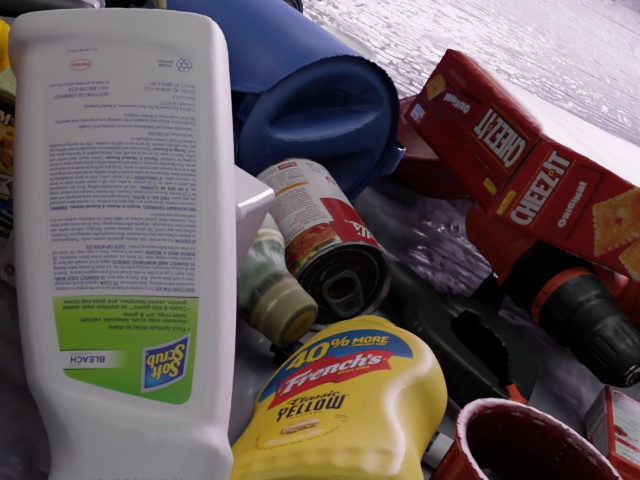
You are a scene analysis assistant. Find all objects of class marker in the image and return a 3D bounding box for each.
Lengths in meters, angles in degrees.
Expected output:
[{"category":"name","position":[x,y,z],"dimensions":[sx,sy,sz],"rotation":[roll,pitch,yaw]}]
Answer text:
[{"category":"marker","position":[0.024,0.090,0.596],"dimensions":[0.121,0.020,0.020],"rotation":[32,26,11]}]

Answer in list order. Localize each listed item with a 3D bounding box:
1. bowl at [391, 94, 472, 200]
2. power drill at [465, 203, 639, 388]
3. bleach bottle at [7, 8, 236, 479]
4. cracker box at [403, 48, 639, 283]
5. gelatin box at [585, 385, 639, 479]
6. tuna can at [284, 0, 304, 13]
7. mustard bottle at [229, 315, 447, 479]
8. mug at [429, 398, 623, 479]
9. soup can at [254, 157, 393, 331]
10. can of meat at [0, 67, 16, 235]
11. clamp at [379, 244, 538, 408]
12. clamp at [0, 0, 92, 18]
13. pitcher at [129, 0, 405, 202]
[{"category":"bowl","position":[0.118,-0.079,0.923],"dimensions":[0.162,0.055,0.162],"rotation":[-6,27,3]},{"category":"power drill","position":[0.210,0.047,0.780],"dimensions":[0.187,0.057,0.184],"rotation":[19,27,-43]},{"category":"bleach bottle","position":[-0.086,0.026,0.445],"dimensions":[0.102,0.068,0.251],"rotation":[-1,68,-1]},{"category":"cracker box","position":[0.186,-0.045,0.770],"dimensions":[0.213,0.072,0.164],"rotation":[22,20,-27]},{"category":"gelatin box","position":[0.204,0.139,0.668],"dimensions":[0.073,0.030,0.089],"rotation":[29,24,1]},{"category":"tuna can","position":[-0.054,-0.195,0.987],"dimensions":[0.034,0.086,0.086],"rotation":[34,26,18]},{"category":"mustard bottle","position":[0.012,0.085,0.516],"dimensions":[0.191,0.096,0.058],"rotation":[-56,127,-66]},{"category":"mug","position":[0.096,0.137,0.503],"dimensions":[0.117,0.082,0.093],"rotation":[10,30,-32]},{"category":"soup can","position":[-0.004,0.001,0.681],"dimensions":[0.068,0.069,0.102],"rotation":[11,30,-31]},{"category":"can of meat","position":[-0.179,-0.057,0.603],"dimensions":[0.102,0.084,0.057],"rotation":[27,25,1]},{"category":"clamp","position":[0.078,0.050,0.705],"dimensions":[0.164,0.036,0.210],"rotation":[20,23,-16]},{"category":"clamp","position":[-0.219,-0.147,0.644],"dimensions":[0.171,0.120,0.039],"rotation":[51,-27,-24]},{"category":"pitcher","position":[-0.049,-0.127,0.824],"dimensions":[0.145,0.149,0.243],"rotation":[-29,46,-14]}]
